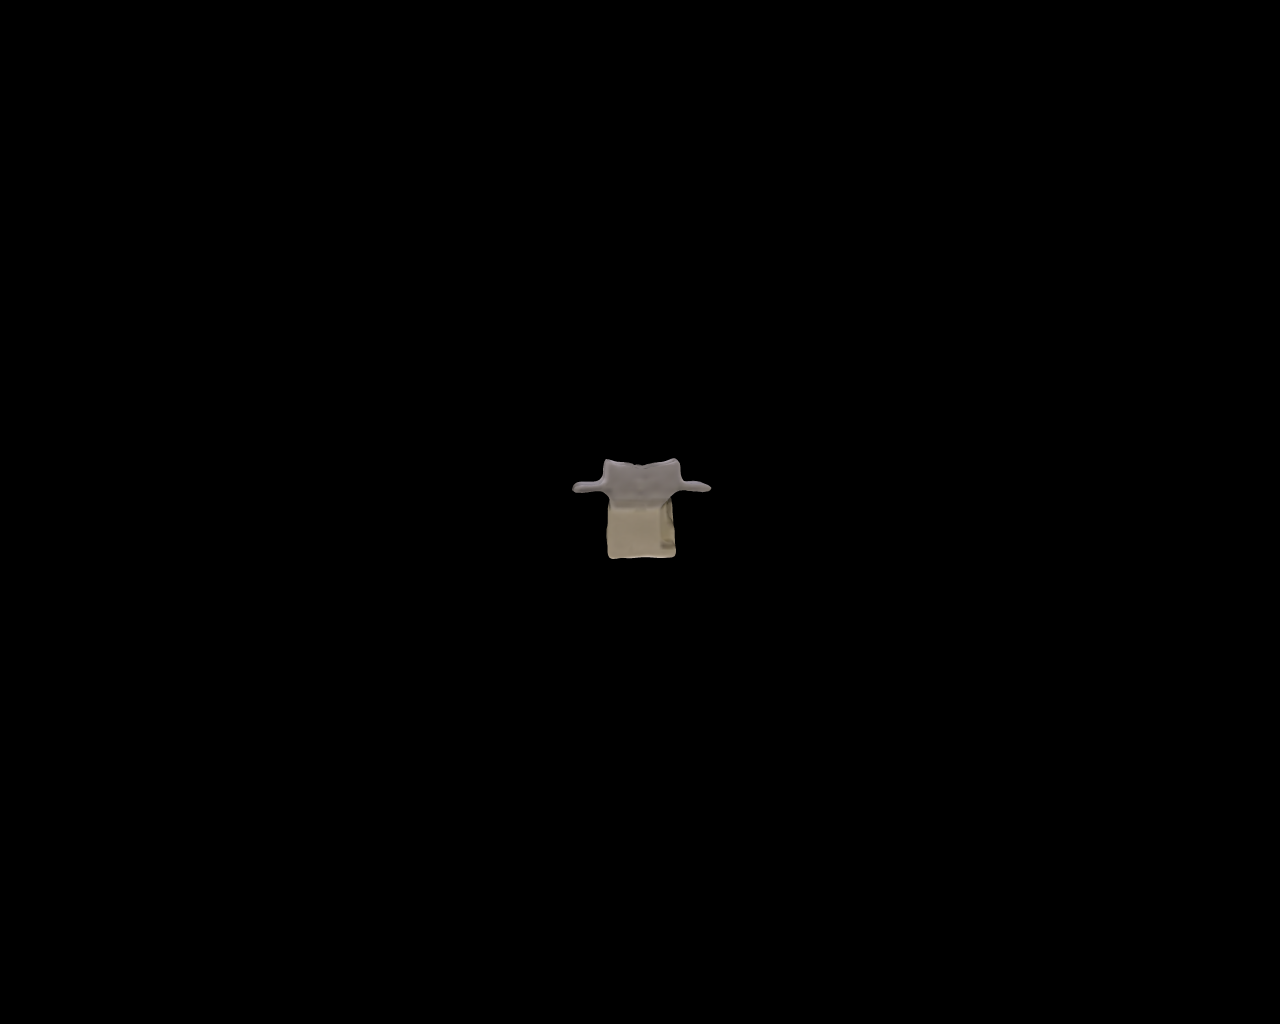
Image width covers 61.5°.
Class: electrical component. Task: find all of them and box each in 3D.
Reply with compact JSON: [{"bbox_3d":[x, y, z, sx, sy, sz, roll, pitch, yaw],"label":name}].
[{"bbox_3d":[0.001,-0.003,0.650,0.081,0.063,0.042,0,4,-2],"label":"electrical component"}]
